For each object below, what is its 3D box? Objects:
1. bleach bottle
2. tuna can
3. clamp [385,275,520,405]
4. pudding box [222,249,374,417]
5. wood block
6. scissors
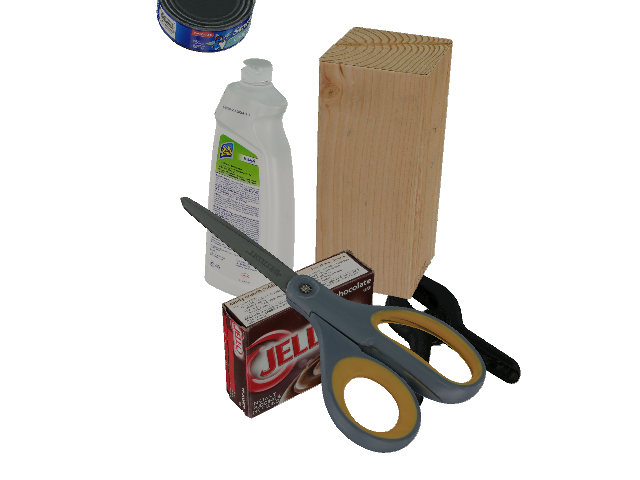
[{"bbox_3d":[-0.067,-0.063,1.117,0.103,0.251,0.068,18,28,24],"label":"bleach bottle"},{"bbox_3d":[-0.102,-0.208,0.942,0.086,0.086,0.034,0,-31,-12],"label":"tuna can"},{"bbox_3d":[0.125,0.092,1.076,0.120,0.171,0.039,1,-45,-19],"label":"clamp"},{"bbox_3d":[-0.016,0.067,0.778,0.113,0.090,0.039,-25,46,-28],"label":"pudding box"},{"bbox_3d":[0.052,-0.066,0.913,0.091,0.206,0.090,11,32,17],"label":"wood block"},{"bbox_3d":[-0.011,0.046,0.575,0.202,0.096,0.016,24,-39,12],"label":"scissors"}]
